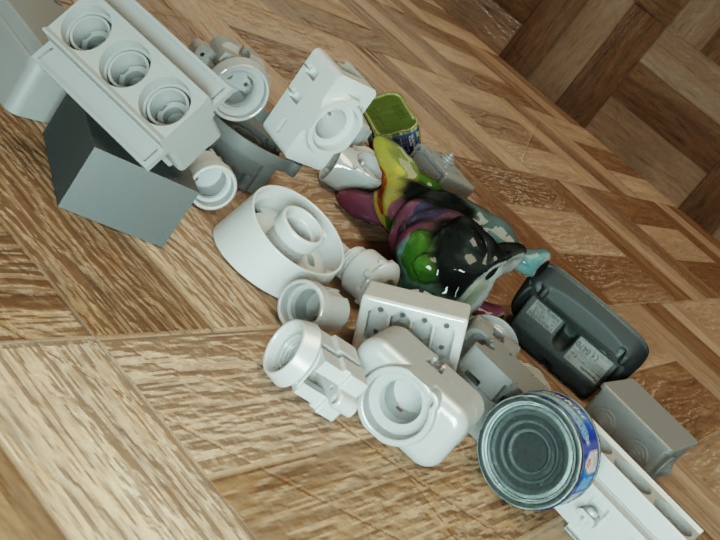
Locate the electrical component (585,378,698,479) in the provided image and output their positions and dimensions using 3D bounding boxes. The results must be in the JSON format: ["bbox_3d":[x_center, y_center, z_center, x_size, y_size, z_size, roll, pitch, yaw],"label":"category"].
[{"bbox_3d":[0.260,0.152,1.017,0.099,0.048,0.100,47,21,25],"label":"electrical component"}]

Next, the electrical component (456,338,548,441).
[{"bbox_3d":[0.114,0.107,0.854,0.089,0.055,0.050,45,21,20],"label":"electrical component"}]

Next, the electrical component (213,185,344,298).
[{"bbox_3d":[-0.064,-0.018,0.855,0.099,0.064,0.099,31,34,-24],"label":"electrical component"}]

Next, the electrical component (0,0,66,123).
[{"bbox_3d":[-0.254,-0.169,0.843,0.078,0.057,0.113,9,34,-53],"label":"electrical component"}]

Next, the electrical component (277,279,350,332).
[{"bbox_3d":[-0.033,0.029,0.805,0.040,0.040,0.046,46,16,24],"label":"electrical component"}]

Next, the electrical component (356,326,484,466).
[{"bbox_3d":[0.034,0.089,0.760,0.095,0.053,0.059,41,20,11],"label":"electrical component"}]

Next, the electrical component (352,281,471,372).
[{"bbox_3d":[0.043,0.039,0.858,0.083,0.047,0.075,14,19,5],"label":"electrical component"}]

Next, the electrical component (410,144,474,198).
[{"bbox_3d":[0.076,-0.087,1.168,0.061,0.096,0.061,21,26,-45],"label":"electrical component"}]

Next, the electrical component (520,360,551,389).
[{"bbox_3d":[0.149,0.100,0.963,0.035,0.035,0.061,30,18,-20],"label":"electrical component"}]

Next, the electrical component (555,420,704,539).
[{"bbox_3d":[0.188,0.176,0.815,0.121,0.063,0.079,47,21,24],"label":"electrical component"}]

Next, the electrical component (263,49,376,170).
[{"bbox_3d":[-0.034,-0.140,0.958,0.050,0.089,0.055,16,28,-46],"label":"electrical component"}]

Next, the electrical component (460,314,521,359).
[{"bbox_3d":[0.104,0.071,0.920,0.078,0.058,0.057,38,22,2],"label":"electrical component"}]

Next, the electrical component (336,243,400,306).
[{"bbox_3d":[0.000,0.000,0.921,0.062,0.048,0.048,39,18,28],"label":"electrical component"}]

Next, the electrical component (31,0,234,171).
[{"bbox_3d":[-0.154,-0.129,0.743,0.121,0.079,0.063,43,-9,16],"label":"electrical component"}]

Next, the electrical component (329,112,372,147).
[{"bbox_3d":[-0.033,-0.164,1.207,0.061,0.061,0.096,27,22,-28],"label":"electrical component"}]

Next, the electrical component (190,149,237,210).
[{"bbox_3d":[-0.125,-0.077,0.883,0.040,0.040,0.046,25,18,-31],"label":"electrical component"}]

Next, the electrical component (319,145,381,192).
[{"bbox_3d":[0.001,-0.106,1.146,0.077,0.044,0.079,30,35,-21],"label":"electrical component"}]

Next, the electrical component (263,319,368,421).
[{"bbox_3d":[-0.031,0.064,0.720,0.055,0.048,0.066,35,18,-30],"label":"electrical component"}]

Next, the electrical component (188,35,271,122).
[{"bbox_3d":[-0.111,-0.164,0.931,0.078,0.058,0.057,24,20,-33],"label":"electrical component"}]
